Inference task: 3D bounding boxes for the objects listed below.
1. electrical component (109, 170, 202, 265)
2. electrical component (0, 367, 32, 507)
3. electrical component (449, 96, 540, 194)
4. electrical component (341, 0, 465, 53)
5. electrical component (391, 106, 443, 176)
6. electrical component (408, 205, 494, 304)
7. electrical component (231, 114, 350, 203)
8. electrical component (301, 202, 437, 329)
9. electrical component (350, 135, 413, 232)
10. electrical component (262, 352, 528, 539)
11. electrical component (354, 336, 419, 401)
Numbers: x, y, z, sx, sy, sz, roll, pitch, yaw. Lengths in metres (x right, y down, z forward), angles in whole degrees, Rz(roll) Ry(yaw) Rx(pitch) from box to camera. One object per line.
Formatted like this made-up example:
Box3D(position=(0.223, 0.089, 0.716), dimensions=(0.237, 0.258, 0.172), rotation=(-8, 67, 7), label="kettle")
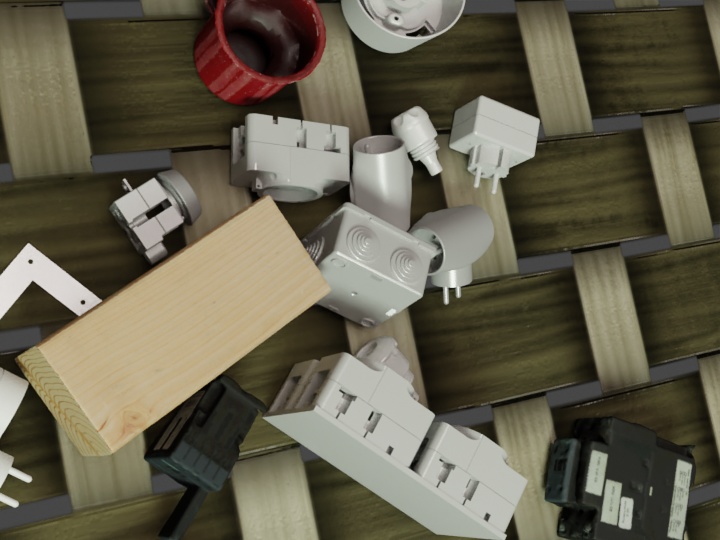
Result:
Box3D(position=(-0.157, -0.046, 0.835), dimensions=(0.055, 0.048, 0.066), rotation=(-35, 96, -20), label="electrical component")
Box3D(position=(-0.265, 0.138, 0.743), dimensions=(0.074, 0.052, 0.138), rotation=(31, 68, -18), label="electrical component")
Box3D(position=(0.120, -0.108, 0.981), dimensions=(0.066, 0.047, 0.076), rotation=(18, 73, -22), label="electrical component")
Box3D(position=(0.035, -0.244, 0.956), dimensions=(0.099, 0.064, 0.099), rotation=(5, 78, -25), label="electrical component")
Box3D(position=(0.054, -0.113, 0.957), dimensions=(0.035, 0.035, 0.061), rotation=(-33, 98, -27), label="electrical component")
Box3D(position=(0.079, -0.010, 0.941), dimensions=(0.077, 0.044, 0.079), rotation=(-25, 118, -46), label="electrical component")
Box3D(position=(-0.058, -0.089, 0.889), dimensions=(0.089, 0.050, 0.055), rotation=(5, 77, -25), label="electrical component")
Box3D(position=(0.000, 0.000, 0.874), dimensions=(0.100, 0.100, 0.048), rotation=(27, 57, -19), label="electrical component")
Box3D(position=(0.023, -0.079, 0.923), dimensions=(0.079, 0.044, 0.077), rotation=(-61, 150, -58), label="electrical component")
Box3D(position=(0.030, 0.139, 0.856), dimensions=(0.186, 0.105, 0.060), rotation=(36, 67, -16), label="electrical component")
Box3D(position=(0.024, 0.089, 0.899), dimensions=(0.062, 0.048, 0.048), rotation=(50, 64, -18), label="electrical component")
